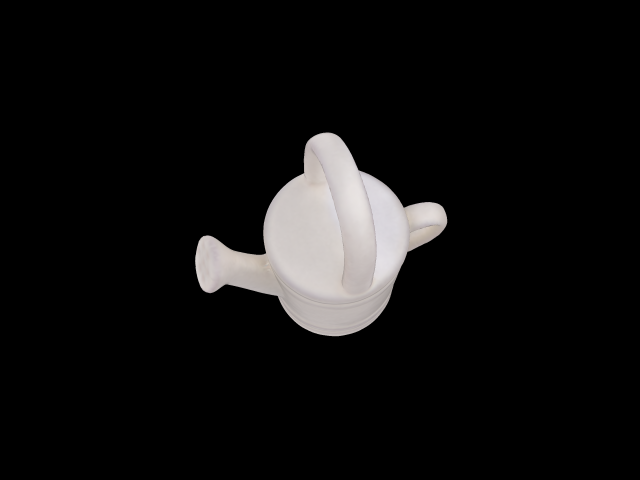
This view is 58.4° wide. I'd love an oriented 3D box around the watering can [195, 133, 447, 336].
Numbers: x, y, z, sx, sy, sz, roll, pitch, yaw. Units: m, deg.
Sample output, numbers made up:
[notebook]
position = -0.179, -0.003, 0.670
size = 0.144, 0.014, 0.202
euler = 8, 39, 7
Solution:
[watering can]
position = 0.004, 0.003, 0.399
size = 0.173, 0.194, 0.101
euler = -35, 73, -12
